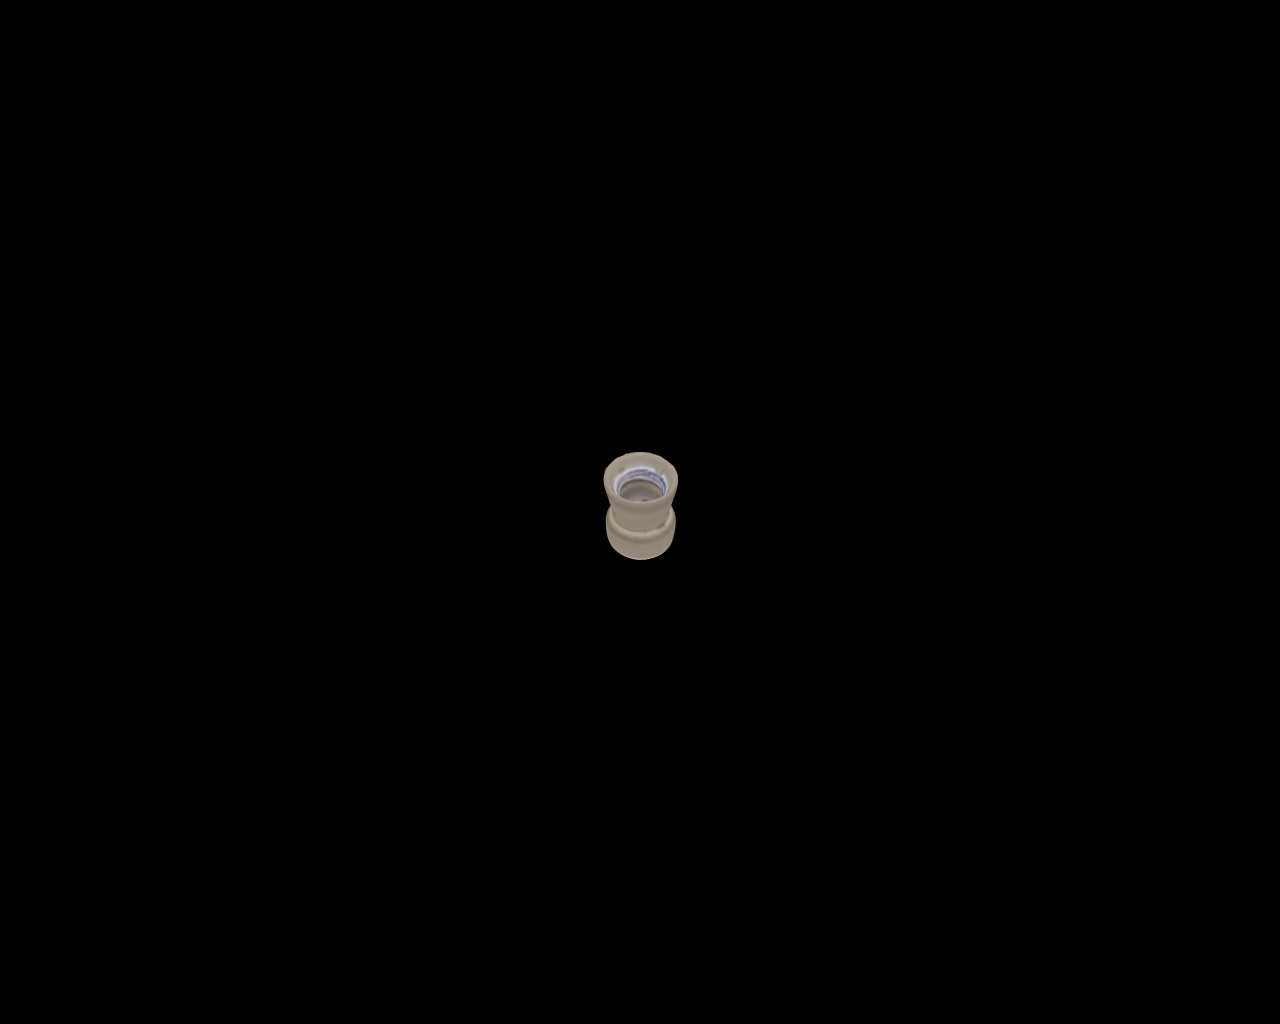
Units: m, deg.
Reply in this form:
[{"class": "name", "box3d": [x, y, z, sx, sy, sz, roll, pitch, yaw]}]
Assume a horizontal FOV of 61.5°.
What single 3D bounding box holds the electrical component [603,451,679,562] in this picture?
[{"class": "electrical component", "box3d": [0.001, -0.003, 0.650, 0.045, 0.045, 0.055, 0, -42, 0]}]
